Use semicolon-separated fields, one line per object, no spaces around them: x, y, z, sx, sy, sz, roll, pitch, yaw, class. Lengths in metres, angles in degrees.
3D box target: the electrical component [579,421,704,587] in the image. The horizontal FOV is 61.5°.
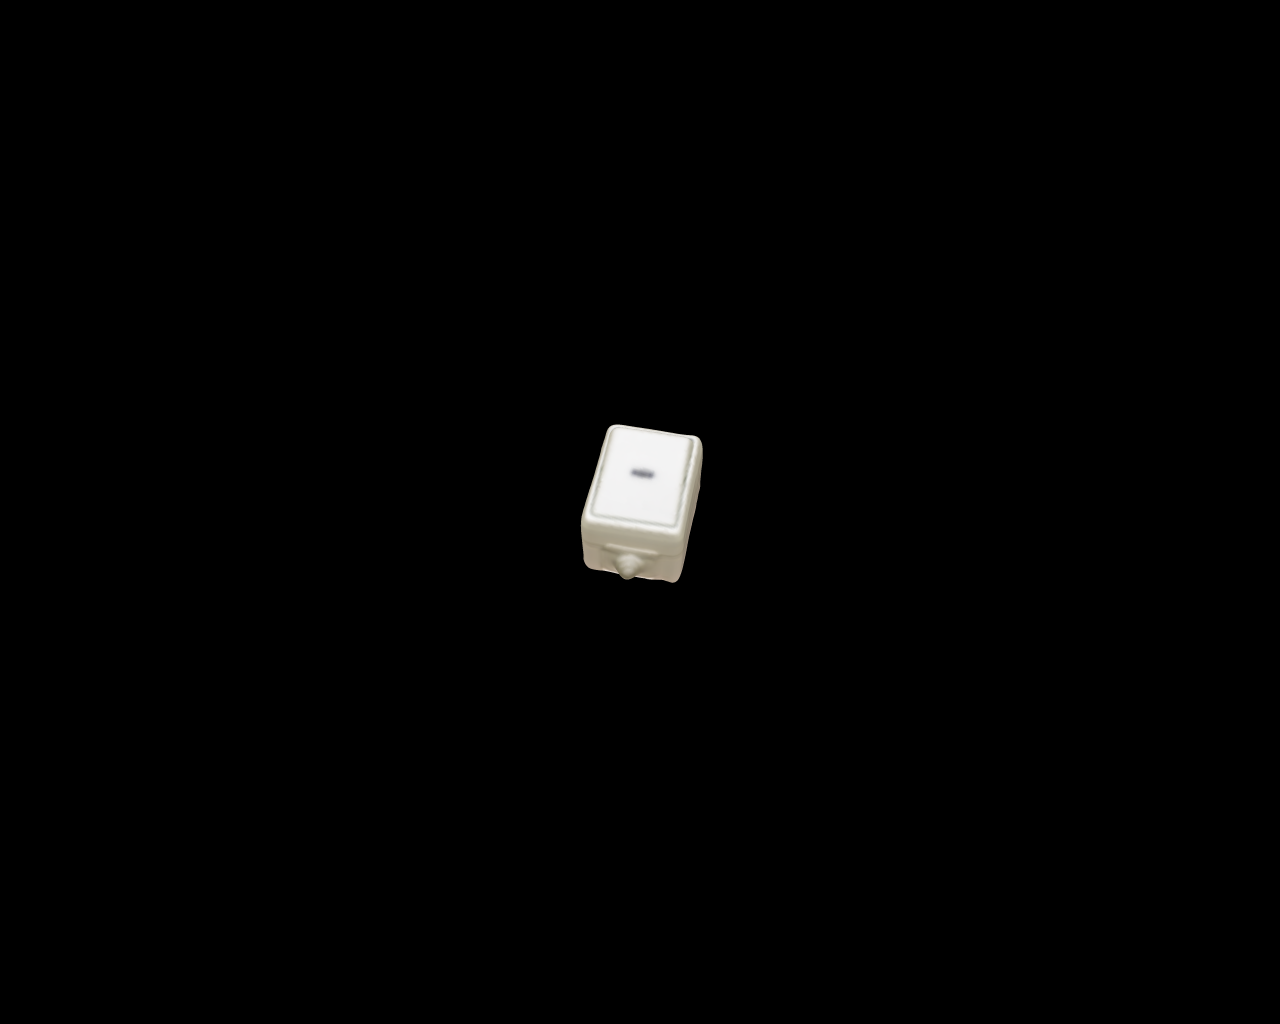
0.001;-0.003;0.650;0.062;0.096;0.061;9;-36;7;electrical component
